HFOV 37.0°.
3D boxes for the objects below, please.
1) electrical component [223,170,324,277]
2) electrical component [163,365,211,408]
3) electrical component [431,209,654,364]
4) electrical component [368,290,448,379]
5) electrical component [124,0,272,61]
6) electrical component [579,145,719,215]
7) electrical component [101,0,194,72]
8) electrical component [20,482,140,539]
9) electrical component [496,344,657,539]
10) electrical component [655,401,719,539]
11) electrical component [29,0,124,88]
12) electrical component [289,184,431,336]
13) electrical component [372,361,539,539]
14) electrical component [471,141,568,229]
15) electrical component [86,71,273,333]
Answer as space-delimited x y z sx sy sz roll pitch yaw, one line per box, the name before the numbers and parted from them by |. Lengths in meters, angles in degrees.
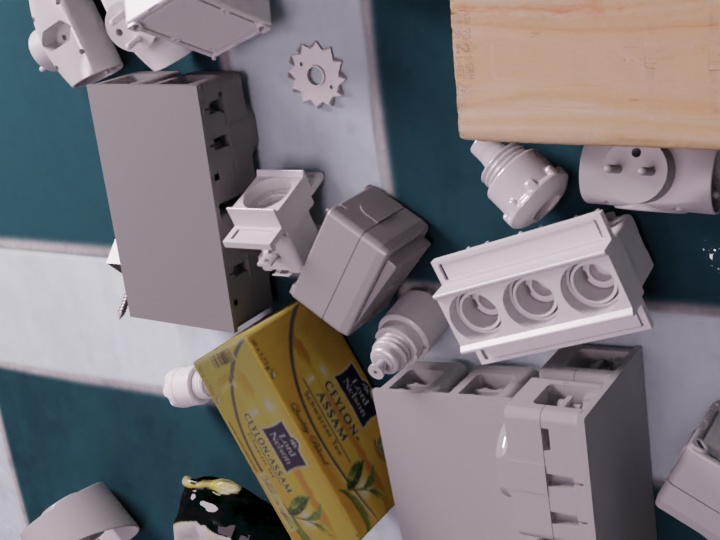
electrical component | -0.057 -0.034 0.776 0.042 0.081 0.063 5 135 32
electrical component | -0.134 0.096 0.904 0.061 0.035 0.035 -12 103 33
electrical component | 0.117 0.008 0.678 0.121 0.063 0.078 -17 108 37
electrical component | 0.030 0.047 0.751 0.040 0.078 0.040 21 134 23
electrical component | -0.106 -0.190 0.734 0.062 0.096 0.061 -18 71 37
electrical component | 0.163 -0.056 0.614 0.077 0.079 0.044 8 97 31
electrical component | -0.155 -0.178 0.759 0.043 0.079 0.077 -22 113 23
electrical component | -0.268 0.248 1.021 0.099 0.099 0.064 -43 78 38
electrical component | 0.144 0.153 0.700 0.060 0.105 0.186 3 111 33
electrical component | 0.239 0.139 0.659 0.096 0.062 0.061 31 124 19
electrical component | -0.233 -0.180 0.843 0.079 0.043 0.077 -19 99 38
electrical component | 0.000 0.000 0.756 0.061 0.062 0.096 36 126 15
electrical component | 0.085 0.161 0.771 0.105 0.060 0.186 0 110 33
electrical component | 0.097 -0.060 0.679 0.062 0.048 0.048 48 128 18
electrical component | -0.132 -0.055 0.820 0.105 0.060 0.186 6 113 31
